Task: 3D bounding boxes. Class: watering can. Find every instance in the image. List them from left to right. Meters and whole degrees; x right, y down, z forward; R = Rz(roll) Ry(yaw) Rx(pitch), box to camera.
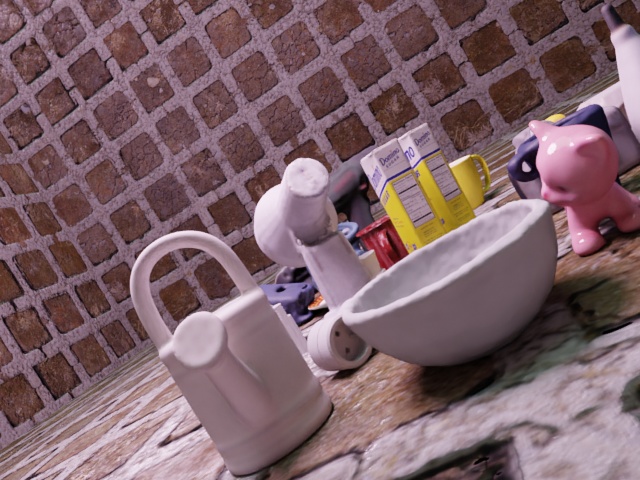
[{"bbox_3d":[-0.078,0.080,0.465,0.101,0.194,0.172,-33,3,-27],"label":"watering can"}]

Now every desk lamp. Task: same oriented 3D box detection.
[{"bbox_3d":[0.007,0.003,0.754,0.118,0.213,0.203,-32,3,-19],"label":"desk lamp"}]

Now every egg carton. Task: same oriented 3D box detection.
[{"bbox_3d":[0.505,-0.226,0.950,0.150,0.069,0.107,-31,3,2],"label":"egg carton"}]

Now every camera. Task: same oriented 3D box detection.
[{"bbox_3d":[0.295,-0.105,0.717,0.143,0.101,0.137,-31,3,5],"label":"camera"}]

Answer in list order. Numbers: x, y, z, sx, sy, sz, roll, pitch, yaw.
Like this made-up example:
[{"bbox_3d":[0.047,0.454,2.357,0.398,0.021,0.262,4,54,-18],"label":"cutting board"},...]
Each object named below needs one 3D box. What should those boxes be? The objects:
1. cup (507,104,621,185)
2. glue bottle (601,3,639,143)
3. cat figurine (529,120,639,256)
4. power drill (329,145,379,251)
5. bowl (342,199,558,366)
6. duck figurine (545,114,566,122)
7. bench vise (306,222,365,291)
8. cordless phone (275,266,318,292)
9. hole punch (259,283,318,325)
[{"bbox_3d":[0.257,-0.072,0.592,0.118,0.095,0.091,-32,3,-14],"label":"cup"},{"bbox_3d":[0.335,-0.165,0.585,0.078,0.173,0.037,-32,3,-16],"label":"glue bottle"},{"bbox_3d":[0.217,-0.056,0.481,0.067,0.118,0.128,-30,3,22],"label":"cat figurine"},{"bbox_3d":[0.092,-0.068,1.187,0.230,0.208,0.075,-33,3,-33],"label":"power drill"},{"bbox_3d":[0.104,0.042,0.416,0.167,0.075,0.167,-31,2,2],"label":"bowl"},{"bbox_3d":[0.366,-0.148,0.874,0.078,0.086,0.104,-34,3,-40],"label":"duck figurine"},{"bbox_3d":[-0.014,-0.005,1.093,0.122,0.220,0.207,-34,4,-43],"label":"bench vise"},{"bbox_3d":[-0.061,0.036,1.252,0.148,0.185,0.094,-34,4,-39],"label":"cordless phone"},{"bbox_3d":[-0.061,0.105,0.983,0.101,0.091,0.109,-31,3,15],"label":"hole punch"}]
